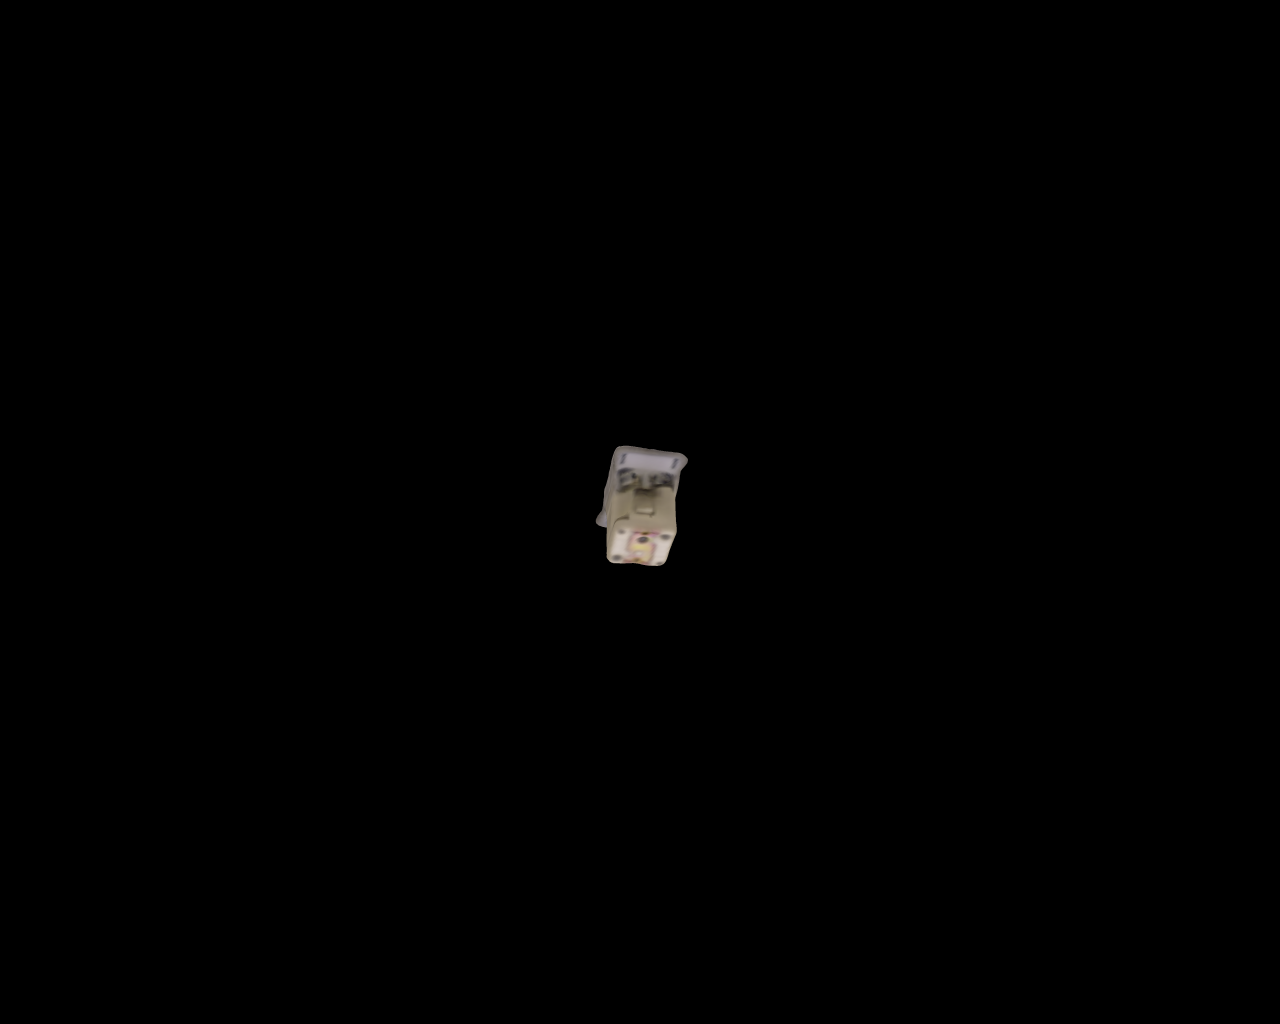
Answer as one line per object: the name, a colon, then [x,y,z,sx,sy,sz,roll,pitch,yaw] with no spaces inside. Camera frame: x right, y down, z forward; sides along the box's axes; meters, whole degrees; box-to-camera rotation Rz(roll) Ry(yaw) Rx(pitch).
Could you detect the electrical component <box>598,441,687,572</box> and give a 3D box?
electrical component: [0.001,-0.003,0.650,0.042,0.064,0.080,6,-36,-8]
